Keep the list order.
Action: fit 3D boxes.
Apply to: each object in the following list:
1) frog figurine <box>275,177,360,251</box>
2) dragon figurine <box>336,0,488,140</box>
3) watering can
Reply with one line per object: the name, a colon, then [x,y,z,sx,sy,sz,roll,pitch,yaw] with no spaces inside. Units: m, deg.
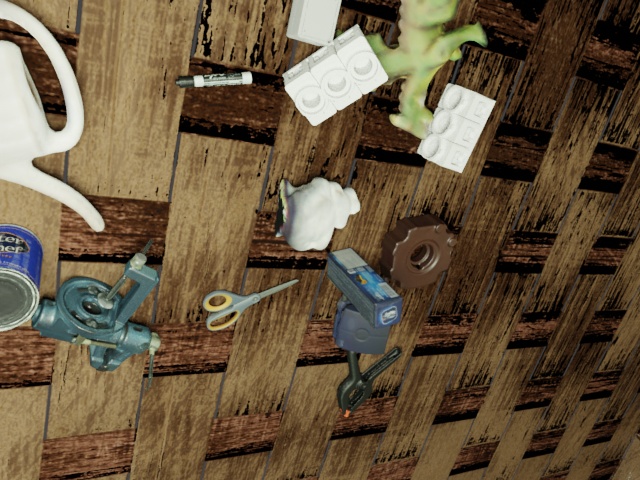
frog figurine: [0.003,-0.048,0.959,0.159,0.123,0.137,1,96,-14]
dragon figurine: [0.141,-0.360,0.883,0.243,0.124,0.402,-28,123,-1]
watering can: [-0.433,-0.139,0.698,0.225,0.106,0.340,-15,120,-18]
